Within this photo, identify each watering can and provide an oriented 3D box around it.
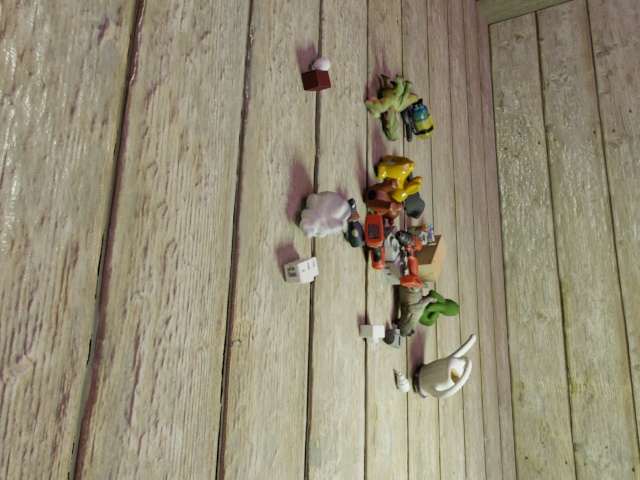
[{"bbox_3d":[0.485,0.491,1.973,0.103,0.222,0.354,58,36,-8],"label":"watering can"}]

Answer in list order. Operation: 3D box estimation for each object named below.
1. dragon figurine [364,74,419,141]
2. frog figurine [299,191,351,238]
[{"bbox_3d":[0.292,-0.505,2.013,0.409,0.123,0.242,8,94,-56],"label":"dragon figurine"},{"bbox_3d":[0.004,-0.071,1.414,0.160,0.120,0.139,-8,58,-50],"label":"frog figurine"}]
